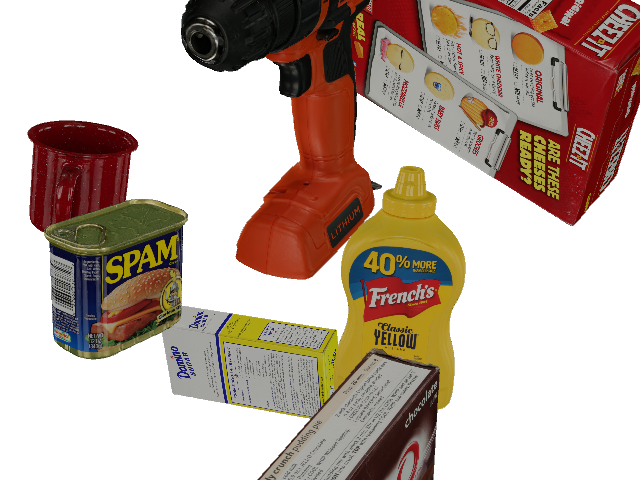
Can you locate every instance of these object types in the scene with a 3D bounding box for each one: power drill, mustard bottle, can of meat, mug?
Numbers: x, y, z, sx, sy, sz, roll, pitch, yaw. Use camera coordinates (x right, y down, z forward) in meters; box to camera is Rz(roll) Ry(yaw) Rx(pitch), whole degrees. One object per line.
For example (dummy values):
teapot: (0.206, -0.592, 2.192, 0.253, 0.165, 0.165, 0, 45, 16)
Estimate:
power drill: (-0.014, -0.075, 0.590, 0.057, 0.188, 0.184, 17, 36, 23)
mustard bottle: (0.064, 0.036, 0.833, 0.096, 0.192, 0.058, 6, 19, 8)
can of meat: (-0.142, 0.026, 0.749, 0.058, 0.084, 0.101, 19, 26, 33)
mug: (-0.208, -0.047, 0.915, 0.093, 0.081, 0.117, 8, 22, -6)

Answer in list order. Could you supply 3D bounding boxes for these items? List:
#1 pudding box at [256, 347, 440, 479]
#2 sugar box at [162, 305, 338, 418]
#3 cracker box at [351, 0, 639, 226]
pudding box: (0.012, 0.113, 0.456, 0.039, 0.090, 0.113, 15, 35, 23)
sugar box: (-0.069, 0.123, 1.077, 0.176, 0.093, 0.048, 9, 34, 20)
cracker box: (0.119, -0.130, 0.752, 0.214, 0.072, 0.164, 34, -26, 23)
